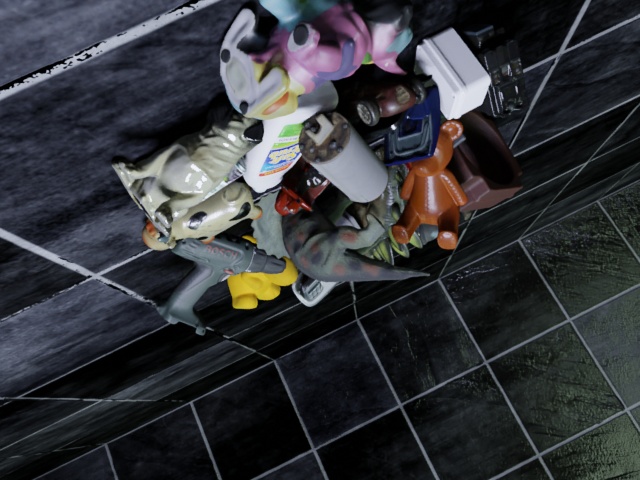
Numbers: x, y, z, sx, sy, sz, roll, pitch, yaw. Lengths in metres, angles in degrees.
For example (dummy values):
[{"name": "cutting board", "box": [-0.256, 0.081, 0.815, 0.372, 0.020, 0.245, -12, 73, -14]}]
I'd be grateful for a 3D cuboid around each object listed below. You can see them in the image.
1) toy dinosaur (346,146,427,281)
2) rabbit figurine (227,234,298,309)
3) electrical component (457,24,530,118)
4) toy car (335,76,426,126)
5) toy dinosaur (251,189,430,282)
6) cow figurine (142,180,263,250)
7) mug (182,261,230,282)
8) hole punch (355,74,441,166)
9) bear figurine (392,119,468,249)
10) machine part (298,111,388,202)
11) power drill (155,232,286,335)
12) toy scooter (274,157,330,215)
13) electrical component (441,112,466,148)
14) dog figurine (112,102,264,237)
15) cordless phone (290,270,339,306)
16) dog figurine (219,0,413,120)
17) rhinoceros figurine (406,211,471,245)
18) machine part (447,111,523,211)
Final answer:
[{"name": "toy dinosaur", "box": [0.128, -0.043, 1.144, 0.105, 0.198, 0.471, -29, 162, -13]}, {"name": "rabbit figurine", "box": [-0.116, 0.062, 1.178, 0.122, 0.162, 0.173, -6, 175, -44]}, {"name": "electrical component", "box": [0.255, -0.262, 0.825, 0.058, 0.134, 0.115, -27, -155, -6]}, {"name": "toy car", "box": [0.065, -0.198, 0.755, 0.089, 0.053, 0.202, -30, -157, -13]}, {"name": "toy dinosaur", "box": [0.004, 0.002, 0.958, 0.192, 0.405, 0.131, -49, 132, 7]}, {"name": "cow figurine", "box": [-0.203, -0.038, 0.891, 0.195, 0.085, 0.127, -25, 168, 2]}, {"name": "mug", "box": [-0.234, 0.061, 1.137, 0.109, 0.081, 0.107, -26, 170, -13]}, {"name": "hole punch", "box": [0.127, -0.180, 0.822, 0.142, 0.092, 0.116, -5, -127, 59]}, {"name": "bear figurine", "box": [0.181, -0.097, 0.893, 0.120, 0.132, 0.195, 9, 141, 23]}, {"name": "machine part", "box": [0.038, -0.113, 0.770, 0.079, 0.079, 0.243, -31, 156, 13]}, {"name": "power drill", "box": [-0.202, 0.081, 1.038, 0.232, 0.086, 0.207, 28, 109, -33]}, {"name": "toy scooter", "box": [-0.014, -0.102, 0.875, 0.184, 0.075, 0.135, -48, -168, 17]}, {"name": "electrical component", "box": [0.195, -0.210, 0.912, 0.048, 0.119, 0.075, -7, 156, -48]}, {"name": "dog figurine", "box": [-0.171, -0.107, 0.747, 0.190, 0.121, 0.172, -39, -159, -20]}, {"name": "cordless phone", "box": [0.001, 0.068, 1.165, 0.146, 0.089, 0.184, -44, 174, -9]}, {"name": "dog figurine", "box": [0.011, -0.223, 0.642, 0.219, 0.108, 0.191, -11, 156, -47]}, {"name": "rhinoceros figurine", "box": [0.264, -0.053, 1.258, 0.190, 0.112, 0.073, -39, 149, -3]}, {"name": "machine part", "box": [0.285, -0.160, 1.043, 0.201, 0.201, 0.087, -10, 158, -44]}]
